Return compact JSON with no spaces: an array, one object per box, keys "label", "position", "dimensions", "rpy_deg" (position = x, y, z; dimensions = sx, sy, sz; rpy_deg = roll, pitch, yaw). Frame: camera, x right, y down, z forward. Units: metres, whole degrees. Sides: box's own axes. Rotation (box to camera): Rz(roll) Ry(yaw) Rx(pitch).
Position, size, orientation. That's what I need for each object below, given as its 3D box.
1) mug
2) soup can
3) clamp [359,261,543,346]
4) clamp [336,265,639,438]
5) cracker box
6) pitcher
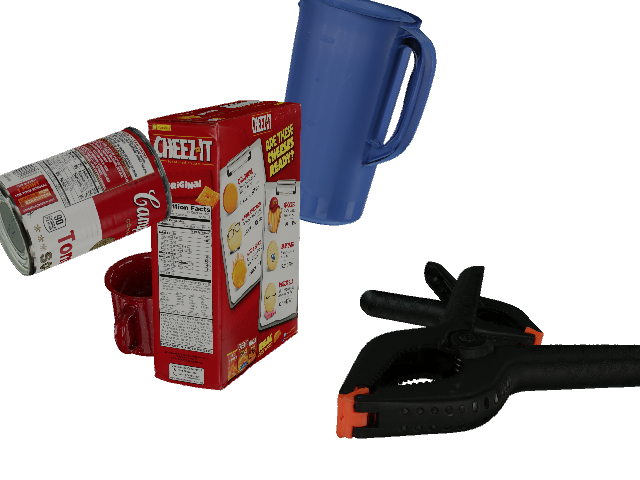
[{"label":"mug","position":[-0.185,0.076,1.138],"dimensions":[0.093,0.081,0.117],"rpy_deg":[9,32,15]},{"label":"soup can","position":[-0.158,-0.026,0.697],"dimensions":[0.102,0.068,0.069],"rpy_deg":[-25,12,-27]},{"label":"clamp","position":[0.136,0.065,1.012],"dimensions":[0.172,0.039,0.120],"rpy_deg":[21,34,26]},{"label":"clamp","position":[0.087,0.071,0.667],"dimensions":[0.209,0.036,0.165],"rpy_deg":[-14,27,-30]},{"label":"cracker box","position":[-0.077,-0.003,0.894],"dimensions":[0.072,0.214,0.164],"rpy_deg":[5,14,21]},{"label":"pitcher","position":[0.027,-0.141,1.165],"dimensions":[0.145,0.243,0.149],"rpy_deg":[10,20,-9]}]
